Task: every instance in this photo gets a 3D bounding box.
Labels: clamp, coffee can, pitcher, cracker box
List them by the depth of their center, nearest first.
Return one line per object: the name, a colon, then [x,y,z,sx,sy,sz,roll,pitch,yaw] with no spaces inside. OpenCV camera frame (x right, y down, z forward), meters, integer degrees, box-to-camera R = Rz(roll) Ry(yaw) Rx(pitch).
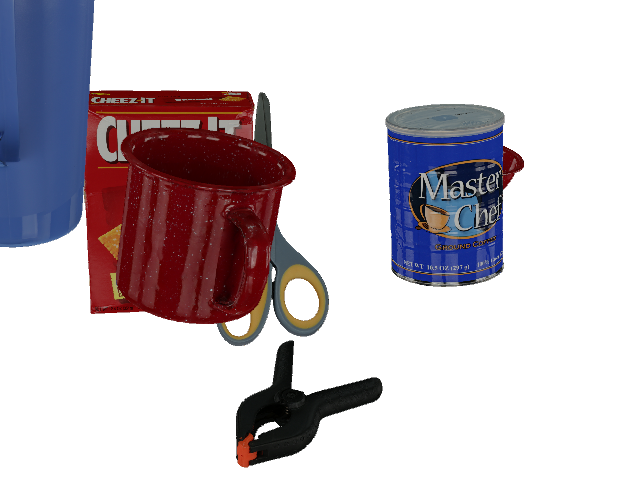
pitcher: [-0.240,-0.117,0.816,0.145,0.243,0.148,25,32,35]
coffee can: [0.111,-0.042,0.948,0.103,0.140,0.103,-3,19,1]
clamp: [-0.034,0.157,1.047,0.120,0.039,0.171,22,34,36]
cracker box: [-0.149,-0.037,1.058,0.164,0.214,0.072,-1,21,-9]

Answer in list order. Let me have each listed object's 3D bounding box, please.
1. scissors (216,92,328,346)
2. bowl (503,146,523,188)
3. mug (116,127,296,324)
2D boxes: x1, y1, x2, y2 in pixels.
scissors: [-0.027,-0.012,0.829,0.096,0.201,0.016,15,-14,-2]
bowl: [0.159,-0.081,1.282,0.162,0.055,0.162,6,23,-3]
mug: [-0.059,-0.003,0.566,0.093,0.081,0.117,-4,27,-34]
